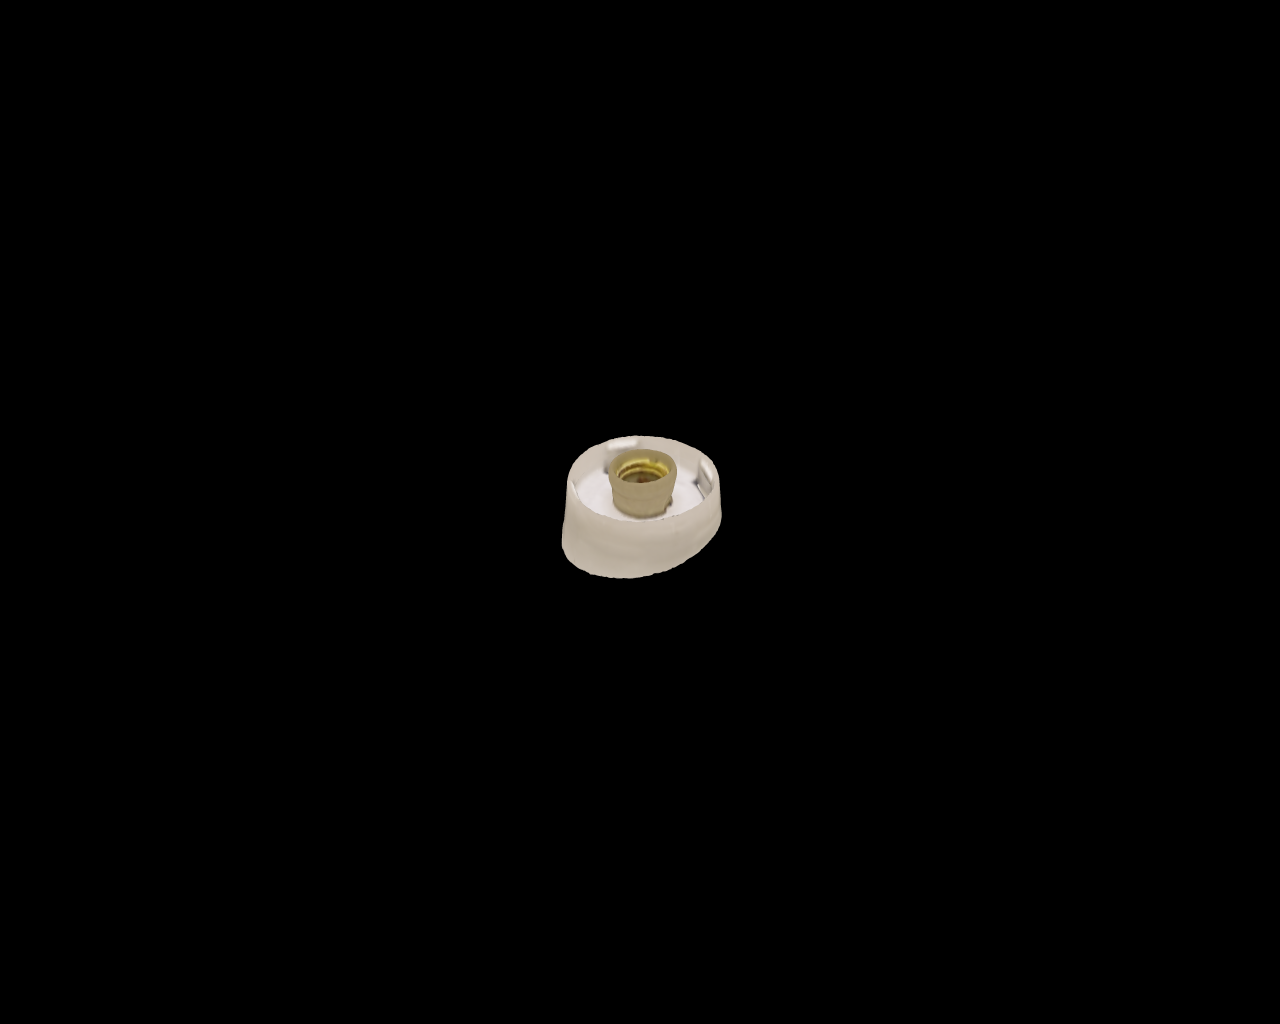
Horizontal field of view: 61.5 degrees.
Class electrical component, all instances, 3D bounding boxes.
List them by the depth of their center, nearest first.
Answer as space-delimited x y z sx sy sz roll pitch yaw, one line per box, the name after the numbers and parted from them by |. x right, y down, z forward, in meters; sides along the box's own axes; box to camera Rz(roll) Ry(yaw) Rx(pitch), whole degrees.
0.001 -0.003 0.650 0.099 0.064 0.099 0 37 0 | electrical component
